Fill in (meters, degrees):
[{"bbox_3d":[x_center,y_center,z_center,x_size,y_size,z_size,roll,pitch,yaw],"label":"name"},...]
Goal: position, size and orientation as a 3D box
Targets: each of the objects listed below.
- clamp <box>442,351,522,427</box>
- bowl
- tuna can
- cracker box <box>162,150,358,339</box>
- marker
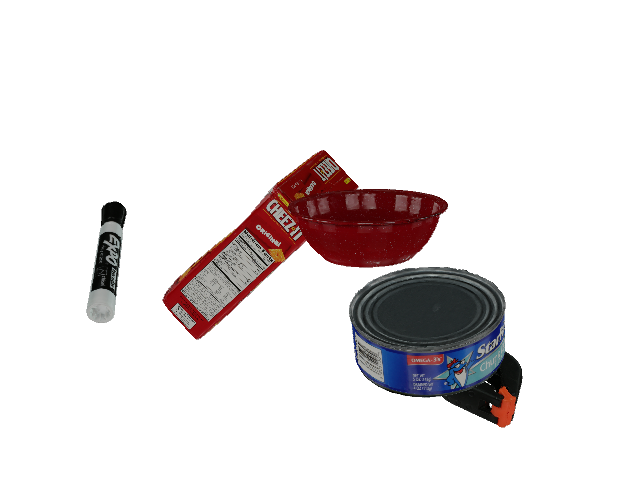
[{"bbox_3d":[0.129,0.097,0.928,0.120,0.039,0.172,-17,36,-24],"label":"clamp"},{"bbox_3d":[0.048,-0.011,1.076,0.162,0.055,0.162,-2,14,0],"label":"bowl"},{"bbox_3d":[0.060,0.050,0.593,0.086,0.034,0.086,-5,28,3],"label":"tuna can"},{"bbox_3d":[-0.070,0.002,1.243,0.214,0.072,0.164,-43,2,27],"label":"cracker box"},{"bbox_3d":[-0.153,0.012,0.766,0.020,0.020,0.121,0,39,-5],"label":"marker"}]
